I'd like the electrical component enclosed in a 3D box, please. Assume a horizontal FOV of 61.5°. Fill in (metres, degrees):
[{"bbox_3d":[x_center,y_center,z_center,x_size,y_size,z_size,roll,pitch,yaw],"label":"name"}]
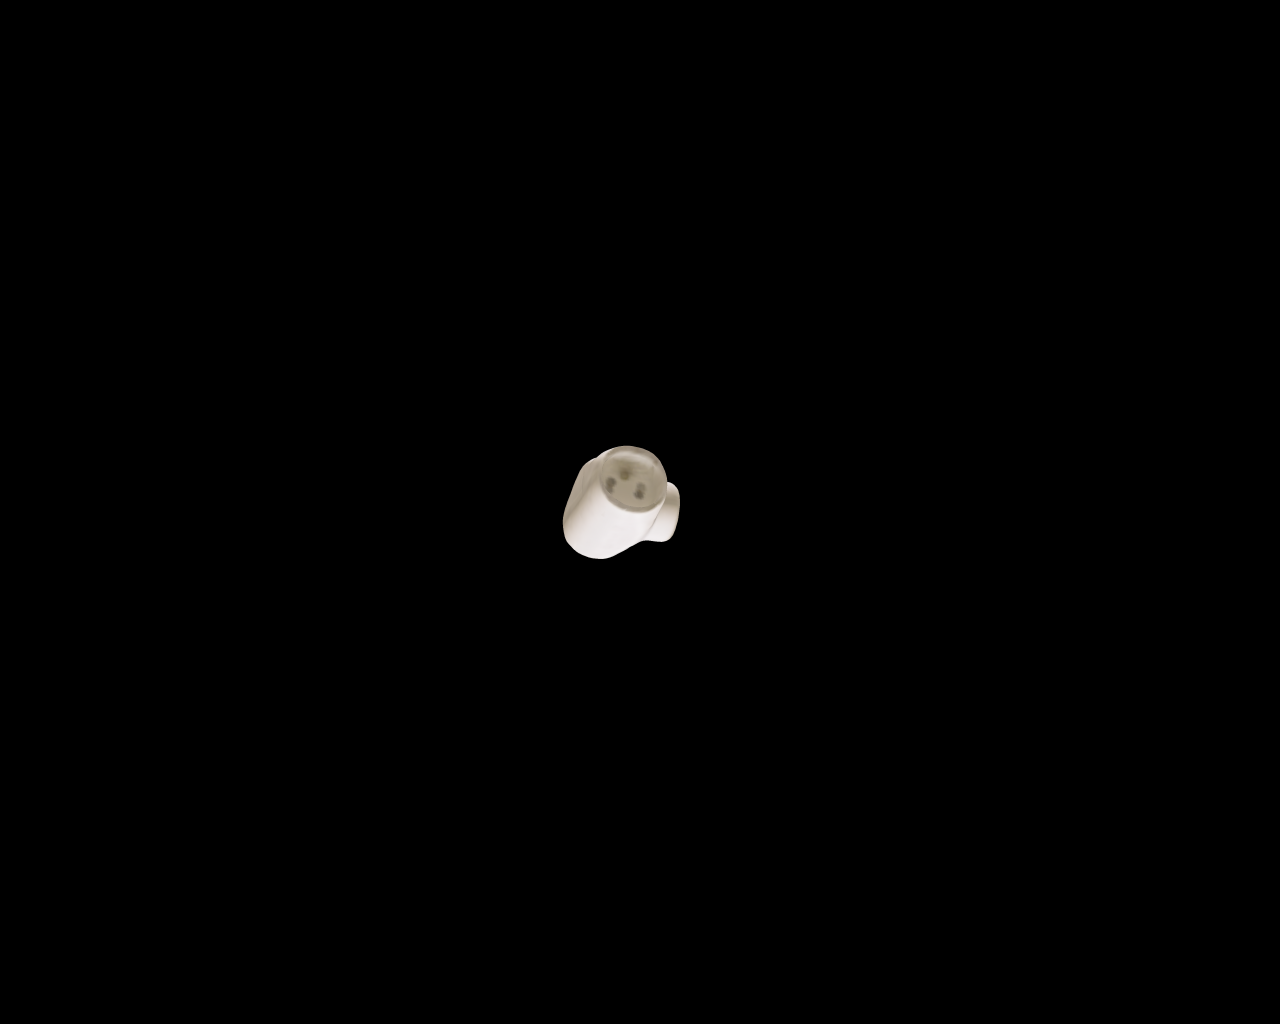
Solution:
[{"bbox_3d":[0.001,-0.003,0.650,0.079,0.044,0.077,8,-26,-18],"label":"electrical component"}]
